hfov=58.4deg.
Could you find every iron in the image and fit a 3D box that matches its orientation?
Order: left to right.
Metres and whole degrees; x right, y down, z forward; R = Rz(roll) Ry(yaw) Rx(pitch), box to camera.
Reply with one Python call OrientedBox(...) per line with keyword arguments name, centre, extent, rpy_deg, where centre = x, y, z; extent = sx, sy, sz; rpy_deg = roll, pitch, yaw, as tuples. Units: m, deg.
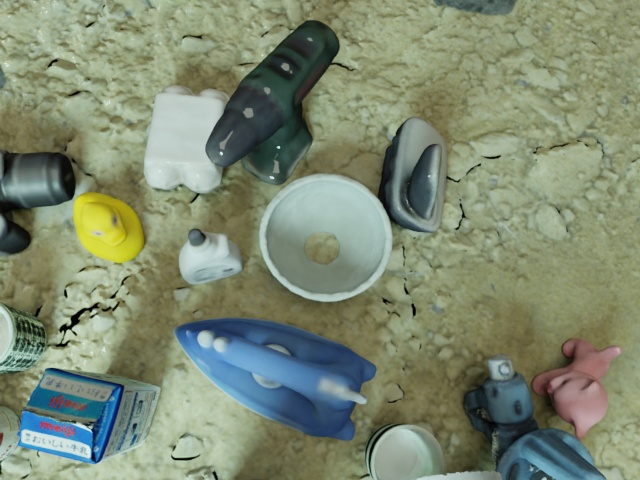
OrientedBox(name="iron", centre=(-0.062, 0.145, 0.666), extent=(0.258, 0.141, 0.119), rpy_deg=(20, 75, 1))

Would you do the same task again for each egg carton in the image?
OrientedBox(name="egg carton", centre=(-0.177, -0.136, 0.768), extent=(0.107, 0.069, 0.150), rpy_deg=(5, 75, -3))

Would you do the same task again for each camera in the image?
OrientedBox(name="camera", centre=(-0.387, -0.061, 0.716), extent=(0.137, 0.101, 0.143), rpy_deg=(-6, 76, -6))

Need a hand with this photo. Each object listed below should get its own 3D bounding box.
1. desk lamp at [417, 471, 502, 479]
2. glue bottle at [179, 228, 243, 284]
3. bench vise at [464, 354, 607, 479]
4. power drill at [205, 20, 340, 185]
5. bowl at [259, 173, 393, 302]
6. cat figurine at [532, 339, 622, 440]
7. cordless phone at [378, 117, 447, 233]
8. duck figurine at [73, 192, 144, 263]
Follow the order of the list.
OrientedBox(name="desk lamp", centre=(0.128, 0.336, 0.594), extent=(0.118, 0.213, 0.203), rpy_deg=(-3, 75, -5))
OrientedBox(name="glue bottle", centre=(-0.135, 0.015, 0.678), extent=(0.078, 0.173, 0.037), rpy_deg=(-13, 76, -7))
OrientedBox(name="bench vise", centre=(0.230, 0.235, 0.625), extent=(0.121, 0.219, 0.207), rpy_deg=(-33, 80, -12))
OrientedBox(name="power drill", centre=(-0.056, -0.150, 0.710), extent=(0.075, 0.208, 0.230), rpy_deg=(31, 75, 4))
OrientedBox(name="bowl", centre=(0.007, 0.003, 0.744), extent=(0.167, 0.074, 0.167), rpy_deg=(1, 75, -4))
OrientedBox(name="cat figurine", centre=(0.323, 0.177, 0.701), extent=(0.067, 0.117, 0.128), rpy_deg=(43, 76, 7))
OrientedBox(name="cordless phone", centre=(0.134, -0.098, 0.723), extent=(0.094, 0.185, 0.147), rpy_deg=(7, 75, -2))
OrientedBox(name="duck figurine", centre=(-0.275, -0.024, 0.723), extent=(0.077, 0.086, 0.104), rpy_deg=(-42, 82, -13))
